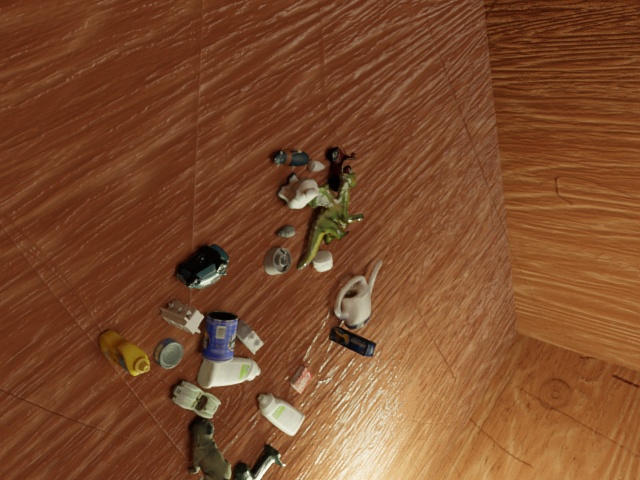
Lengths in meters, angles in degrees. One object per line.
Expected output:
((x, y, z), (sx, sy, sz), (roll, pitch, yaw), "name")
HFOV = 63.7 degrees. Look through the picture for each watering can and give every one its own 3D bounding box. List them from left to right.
((0.182, 0.244, 2.235), (0.104, 0.220, 0.353), (14, 35, 39), "watering can")

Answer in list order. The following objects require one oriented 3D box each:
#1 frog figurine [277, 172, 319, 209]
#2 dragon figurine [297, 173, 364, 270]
((-0.054, -0.165, 1.812), (0.160, 0.120, 0.139), (15, 38, 39), "frog figurine")
((0.006, -0.098, 1.949), (0.412, 0.240, 0.123), (-42, 17, -8), "dragon figurine")
